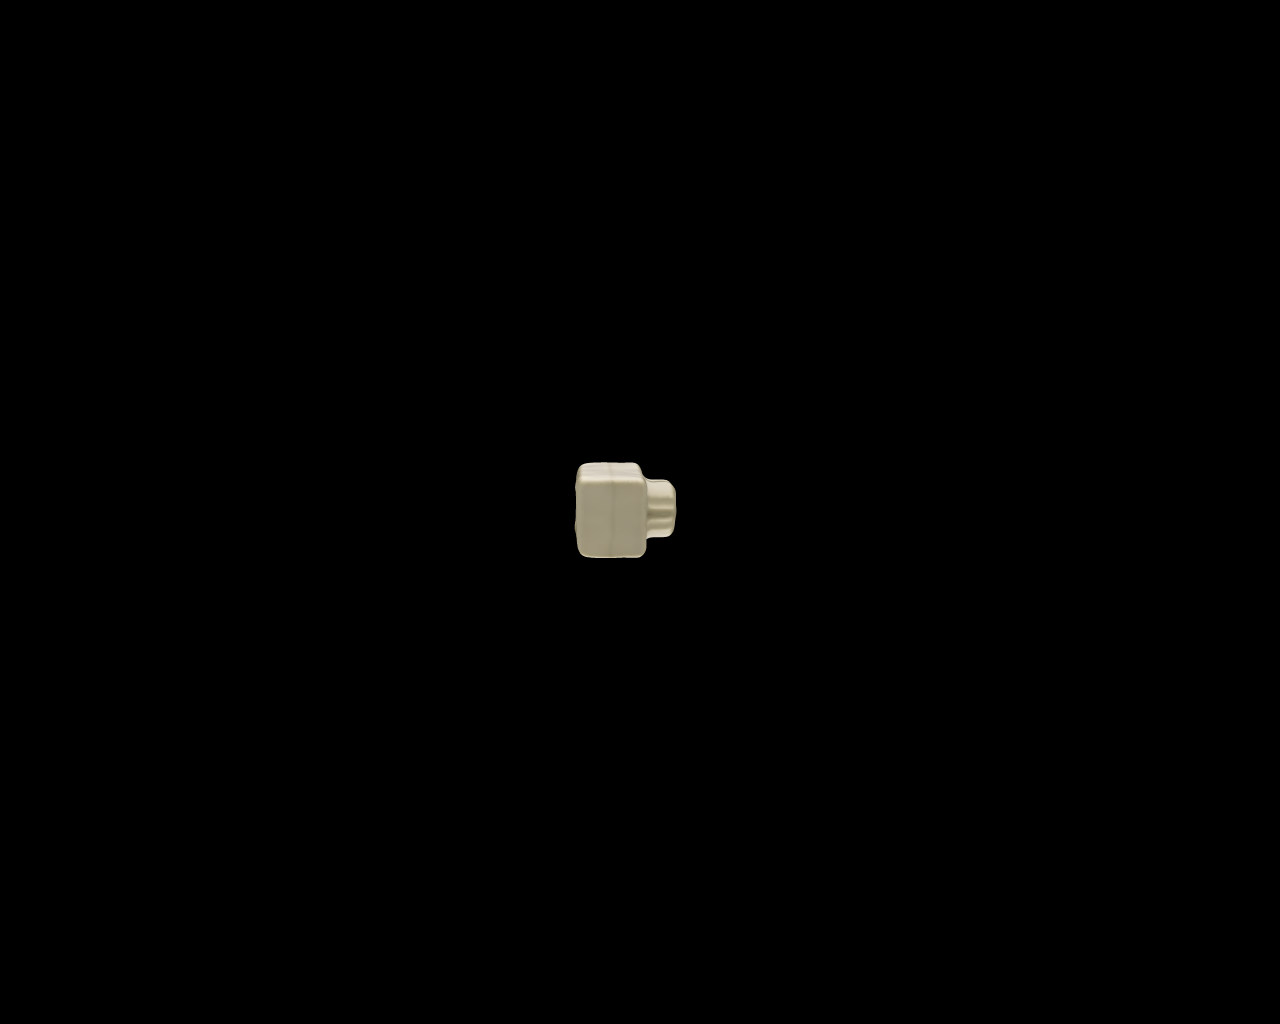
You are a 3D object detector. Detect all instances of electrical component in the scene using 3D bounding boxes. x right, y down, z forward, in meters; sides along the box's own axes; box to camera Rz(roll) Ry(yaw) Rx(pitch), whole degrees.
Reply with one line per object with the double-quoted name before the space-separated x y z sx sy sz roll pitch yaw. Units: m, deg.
"electrical component" 0.001 -0.003 0.650 0.077 0.047 0.066 -1 11 -4
